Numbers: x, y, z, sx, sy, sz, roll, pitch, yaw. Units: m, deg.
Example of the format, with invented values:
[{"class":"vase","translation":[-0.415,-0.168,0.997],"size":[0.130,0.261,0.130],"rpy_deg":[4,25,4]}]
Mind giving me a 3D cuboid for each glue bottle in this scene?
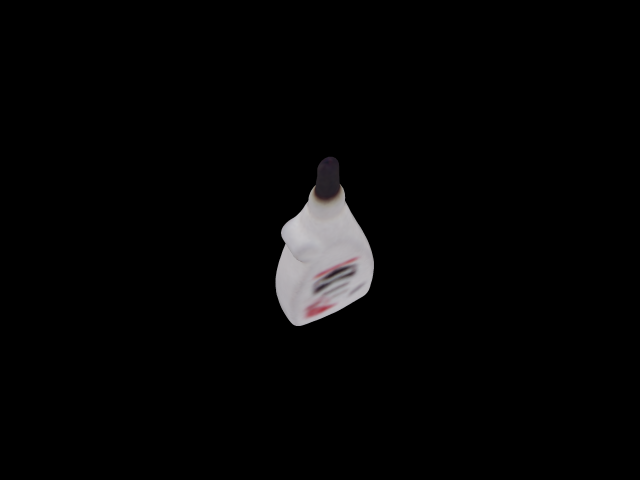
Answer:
[{"class":"glue bottle","translation":[0.004,0.001,0.400],"size":[0.078,0.173,0.037],"rpy_deg":[-28,62,-16]}]
